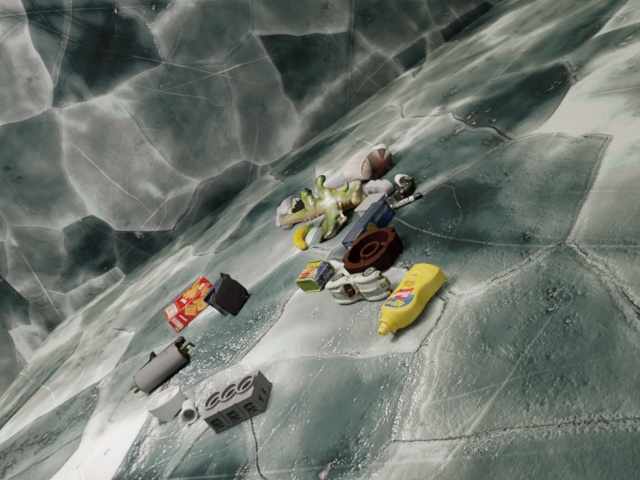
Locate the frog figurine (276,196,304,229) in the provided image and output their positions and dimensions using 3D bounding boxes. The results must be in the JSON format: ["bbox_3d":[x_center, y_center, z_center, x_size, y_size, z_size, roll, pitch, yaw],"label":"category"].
[{"bbox_3d":[-0.119,-0.114,2.153,0.138,0.123,0.157,-10,-9,-34],"label":"frog figurine"}]

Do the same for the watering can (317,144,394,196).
[{"bbox_3d":[0.155,-0.275,2.054,0.351,0.103,0.225,-41,20,-15],"label":"watering can"}]

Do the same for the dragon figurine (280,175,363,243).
[{"bbox_3d":[0.006,-0.094,1.870,0.405,0.121,0.249,-40,36,25],"label":"dragon figurine"}]
